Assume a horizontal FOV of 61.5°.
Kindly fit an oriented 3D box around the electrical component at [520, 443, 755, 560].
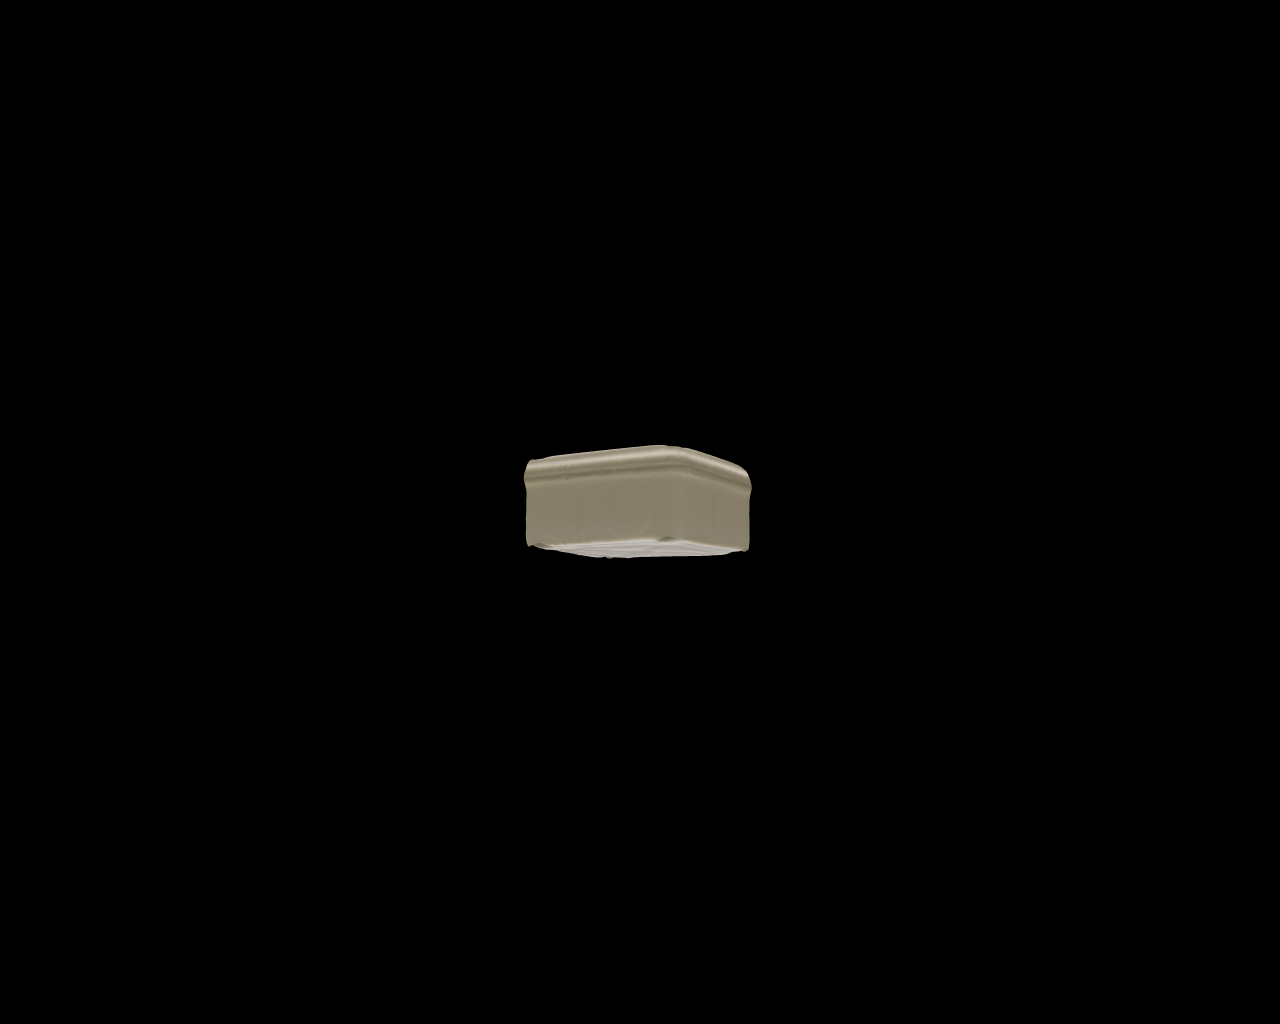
[{"bbox_3d":[0.001,-0.003,0.650,0.109,0.056,0.109,-4,-8,28],"label":"electrical component"}]
